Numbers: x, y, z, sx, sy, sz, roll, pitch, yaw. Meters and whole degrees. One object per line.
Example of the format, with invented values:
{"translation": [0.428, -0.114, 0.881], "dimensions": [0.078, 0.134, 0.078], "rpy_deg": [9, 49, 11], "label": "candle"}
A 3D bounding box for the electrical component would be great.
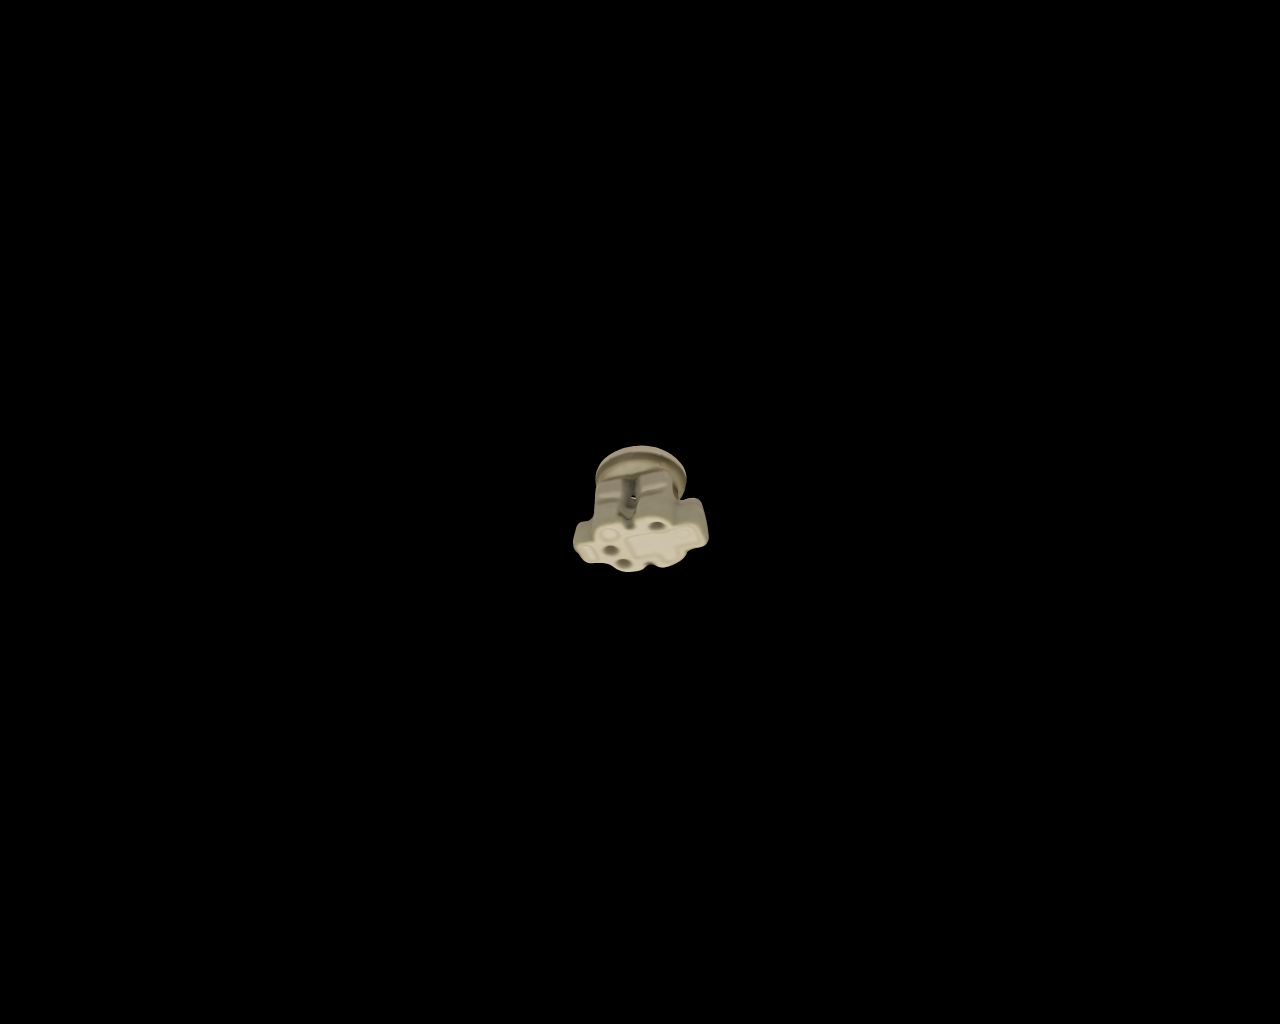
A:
{"translation": [0.001, -0.003, 0.650], "dimensions": [0.078, 0.057, 0.058], "rpy_deg": [-11, -39, 13], "label": "electrical component"}
